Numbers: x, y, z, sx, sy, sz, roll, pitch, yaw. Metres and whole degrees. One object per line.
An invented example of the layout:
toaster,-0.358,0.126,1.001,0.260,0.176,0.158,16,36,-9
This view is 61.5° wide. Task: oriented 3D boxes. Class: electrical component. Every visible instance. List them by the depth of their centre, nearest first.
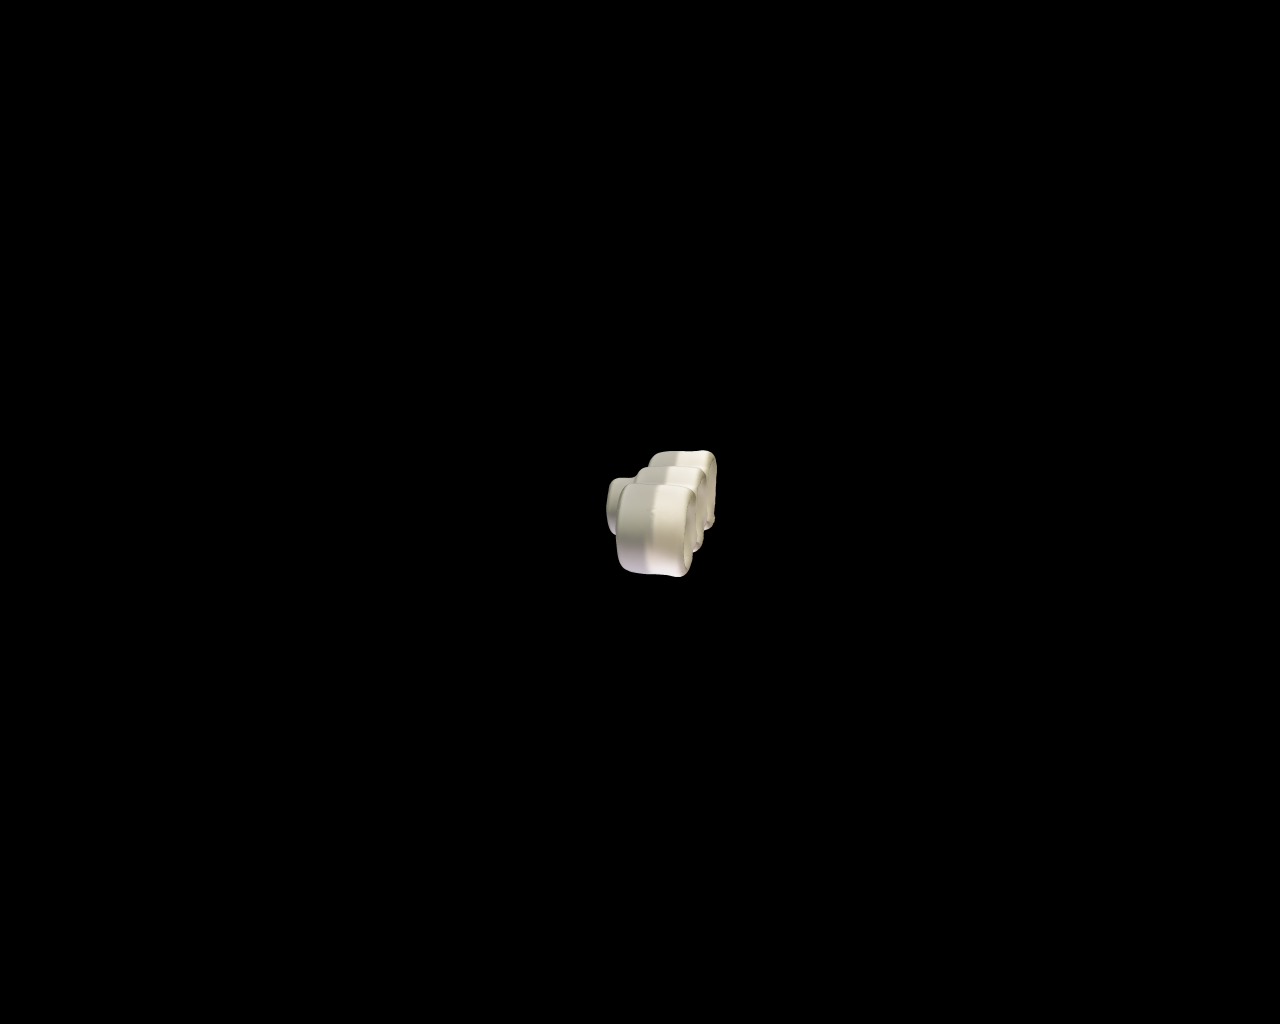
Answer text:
electrical component,0.001,-0.003,0.650,0.074,0.052,0.138,3,16,11
